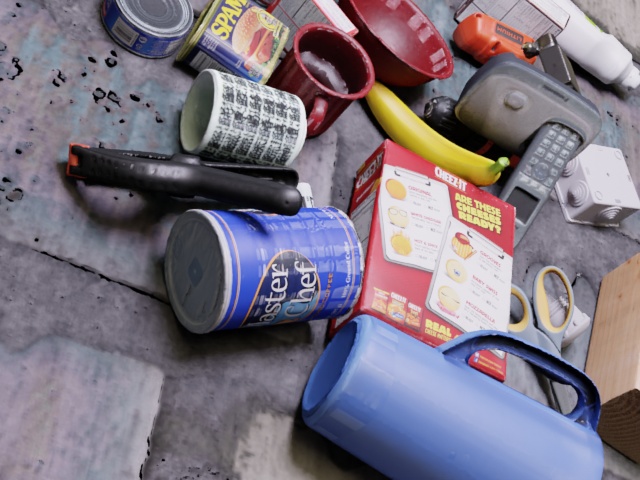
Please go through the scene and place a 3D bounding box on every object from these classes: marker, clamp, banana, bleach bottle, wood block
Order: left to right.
[{"bbox_3d":[-0.112,-0.056,0.930,0.210,0.036,0.164,9,8,4],"label":"clamp"},{"bbox_3d":[-0.007,0.001,1.017,0.020,0.020,0.121,4,59,-32],"label":"marker"},{"bbox_3d":[0.121,-0.105,1.129,0.198,0.070,0.037,34,49,30],"label":"banana"},{"bbox_3d":[0.319,-0.277,1.383,0.250,0.068,0.102,36,25,-11],"label":"bleach bottle"},{"bbox_3d":[0.347,0.118,1.133,0.090,0.090,0.206,34,47,-11],"label":"wood block"}]

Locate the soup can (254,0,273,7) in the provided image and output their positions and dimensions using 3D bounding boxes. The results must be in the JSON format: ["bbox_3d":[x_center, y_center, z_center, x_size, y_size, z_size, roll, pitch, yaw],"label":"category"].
[{"bbox_3d":[-0.033,-0.305,1.143,0.068,0.102,0.068,17,54,-25],"label":"soup can"}]

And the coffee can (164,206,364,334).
[{"bbox_3d":[-0.048,0.023,0.916,0.140,0.103,0.103,-3,63,-36],"label":"coffee can"}]

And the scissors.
[{"bbox_3d":[0.218,0.124,1.084,0.096,0.016,0.202,3,77,6],"label":"scissors"}]

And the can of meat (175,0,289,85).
[{"bbox_3d":[-0.085,-0.198,1.070,0.084,0.058,0.102,33,48,-15],"label":"can of meat"}]

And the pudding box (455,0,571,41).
[{"bbox_3d":[0.236,-0.275,1.316,0.113,0.090,0.039,36,48,-9],"label":"pudding box"}]

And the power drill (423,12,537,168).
[{"bbox_3d":[0.197,-0.174,1.246,0.184,0.057,0.187,21,54,-27],"label":"power drill"}]

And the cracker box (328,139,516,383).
[{"bbox_3d":[0.103,0.030,1.038,0.164,0.072,0.213,26,49,-18],"label":"cracker box"}]

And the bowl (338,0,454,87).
[{"bbox_3d":[0.071,-0.222,1.177,0.162,0.055,0.162,32,33,-24],"label":"bowl"}]

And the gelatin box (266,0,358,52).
[{"bbox_3d":[-0.012,-0.227,1.126,0.089,0.073,0.030,50,45,4],"label":"gelatin box"}]

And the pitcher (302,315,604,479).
[{"bbox_3d":[0.116,0.157,0.919,0.242,0.145,0.149,31,48,-10],"label":"pitcher"}]

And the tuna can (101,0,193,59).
[{"bbox_3d":[-0.168,-0.222,1.043,0.086,0.034,0.086,17,53,-25],"label":"tuna can"}]

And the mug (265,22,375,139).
[{"bbox_3d":[-0.006,-0.149,1.072,0.093,0.082,0.117,22,50,-21],"label":"mug"}]
